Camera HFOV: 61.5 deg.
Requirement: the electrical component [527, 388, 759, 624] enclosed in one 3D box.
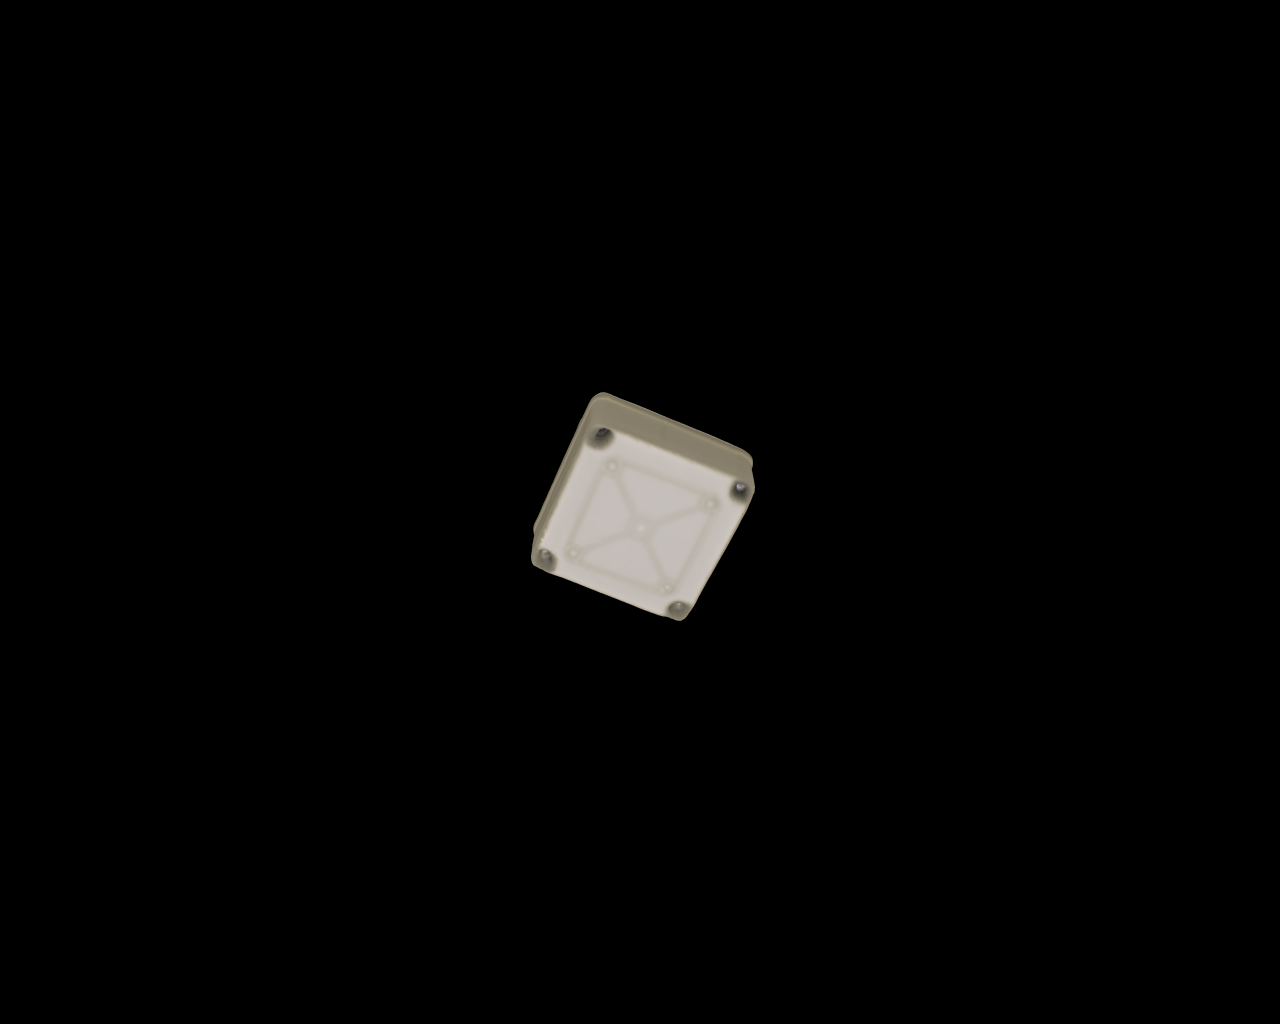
[{"bbox_3d":[0.001,-0.003,0.650,0.109,0.108,0.056,22,25,-10],"label":"electrical component"}]
